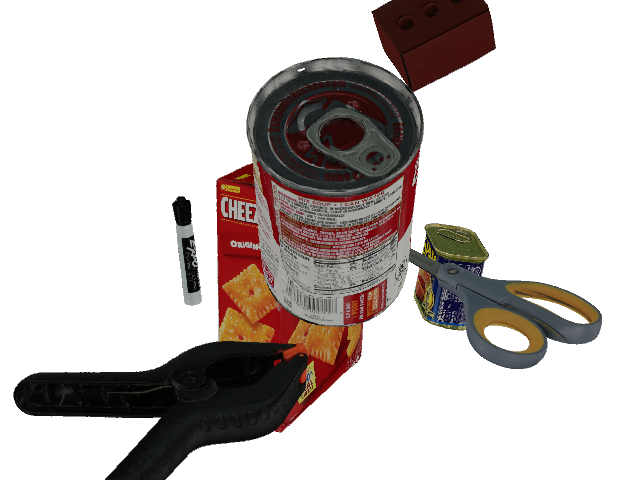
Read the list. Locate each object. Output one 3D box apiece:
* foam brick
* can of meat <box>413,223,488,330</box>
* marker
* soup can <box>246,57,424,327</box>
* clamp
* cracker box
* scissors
[{"bbox_3d":[0.089,-0.163,0.830,0.078,0.053,0.051,-28,-32,-1],"label":"foam brick"},{"bbox_3d":[0.136,0.038,1.136,0.057,0.084,0.102,7,18,-6],"label":"can of meat"},{"bbox_3d":[-0.139,0.011,1.111,0.020,0.121,0.020,-3,26,1],"label":"marker"},{"bbox_3d":[0.006,-0.016,0.446,0.068,0.068,0.102,0,-35,1],"label":"soup can"},{"bbox_3d":[-0.075,0.099,0.600,0.171,0.039,0.120,-12,38,-24],"label":"clamp"},{"bbox_3d":[-0.019,0.033,0.927,0.072,0.214,0.164,12,23,25],"label":"cracker box"},{"bbox_3d":[0.087,0.036,0.723,0.202,0.016,0.096,17,35,28],"label":"scissors"}]
